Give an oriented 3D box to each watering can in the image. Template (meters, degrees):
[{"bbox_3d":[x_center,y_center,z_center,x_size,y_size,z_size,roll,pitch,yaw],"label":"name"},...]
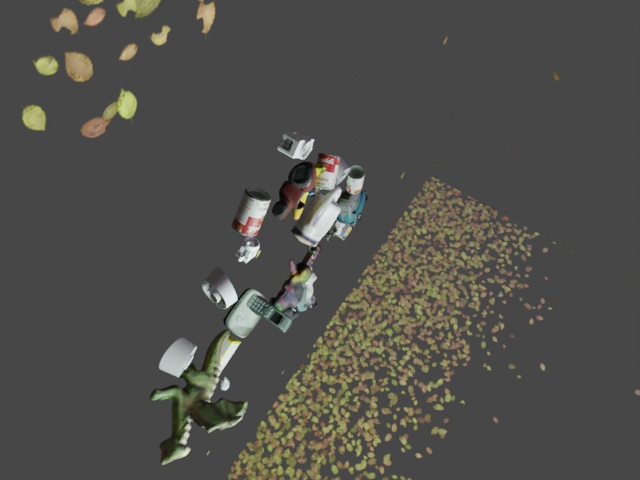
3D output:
[{"bbox_3d":[0.005,-0.088,1.747,0.223,0.104,0.349,-55,178,7],"label":"watering can"}]

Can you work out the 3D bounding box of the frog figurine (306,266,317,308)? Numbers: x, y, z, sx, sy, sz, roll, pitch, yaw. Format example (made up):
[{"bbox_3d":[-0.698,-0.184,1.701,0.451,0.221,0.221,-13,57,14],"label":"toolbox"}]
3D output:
[{"bbox_3d":[-0.070,0.191,2.140,0.139,0.122,0.158,-52,133,-70],"label":"frog figurine"}]

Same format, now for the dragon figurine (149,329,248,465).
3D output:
[{"bbox_3d":[-0.315,0.439,1.456,0.418,0.244,0.119,-45,156,-39],"label":"dragon figurine"}]
